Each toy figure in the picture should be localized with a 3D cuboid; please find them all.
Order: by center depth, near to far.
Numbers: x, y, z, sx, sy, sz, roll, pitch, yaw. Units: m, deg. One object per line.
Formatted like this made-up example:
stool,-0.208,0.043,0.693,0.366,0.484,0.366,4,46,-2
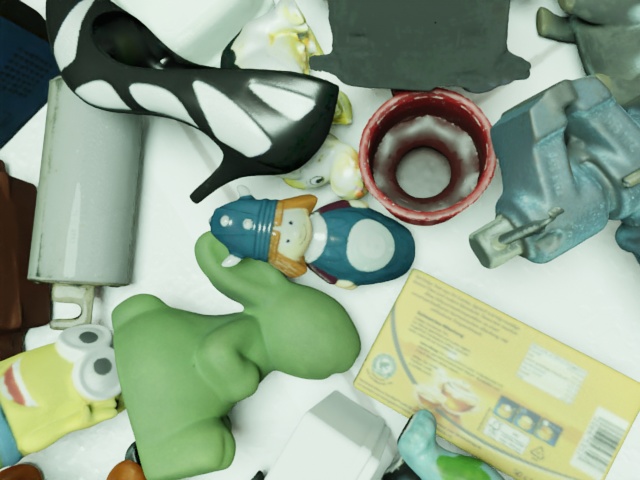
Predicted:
toy figure,-0.001,-0.003,0.386,0.058,0.154,0.064,-40,50,47
toy figure,-0.226,0.123,0.400,0.180,0.089,0.082,-24,86,-29

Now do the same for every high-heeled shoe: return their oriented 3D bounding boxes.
high-heeled shoe,-0.100,-0.139,0.382,0.145,0.086,0.248,-38,86,27

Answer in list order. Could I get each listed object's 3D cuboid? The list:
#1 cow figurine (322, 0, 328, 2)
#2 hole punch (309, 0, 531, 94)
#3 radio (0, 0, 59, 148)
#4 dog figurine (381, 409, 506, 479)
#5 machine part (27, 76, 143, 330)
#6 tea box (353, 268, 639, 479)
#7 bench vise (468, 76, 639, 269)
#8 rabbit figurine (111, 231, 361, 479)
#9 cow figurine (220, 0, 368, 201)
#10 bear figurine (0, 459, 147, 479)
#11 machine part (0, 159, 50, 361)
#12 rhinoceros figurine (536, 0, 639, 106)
cow figurine,-0.022,-0.273,0.421,0.085,0.127,0.195,-32,77,16
hole punch,0.065,-0.162,0.347,0.142,0.115,0.092,4,40,10
radio,-0.314,-0.153,0.411,0.131,0.229,0.073,-44,78,8
dog figurine,0.115,0.215,0.304,0.219,0.191,0.108,32,58,22
machine part,-0.194,-0.046,0.453,0.079,0.079,0.243,1,83,10
tea box,0.120,0.100,0.384,0.170,0.068,0.098,29,89,13
bench vise,0.216,0.002,0.323,0.224,0.129,0.240,-30,93,-13
rabbit figurine,-0.059,0.078,0.412,0.170,0.121,0.159,-16,75,-12
cow figurine,-0.025,-0.098,0.433,0.098,0.068,0.167,-23,77,13
bear figurine,-0.188,0.221,0.393,0.196,0.132,0.120,-18,81,6
machine part,-0.348,0.027,0.467,0.201,0.087,0.201,-12,83,9
rhinoceros figurine,0.226,-0.173,0.395,0.112,0.073,0.190,-8,83,10
